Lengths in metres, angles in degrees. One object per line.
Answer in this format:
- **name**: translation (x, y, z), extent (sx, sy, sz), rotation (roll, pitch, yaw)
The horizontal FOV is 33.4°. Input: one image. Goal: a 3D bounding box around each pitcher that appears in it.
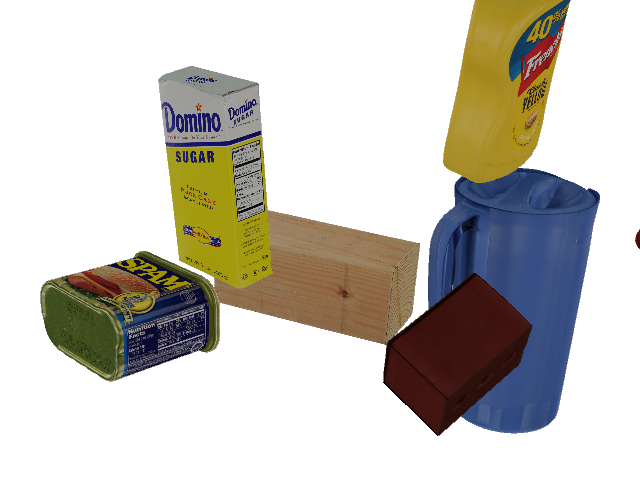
- **pitcher**: translation (0.178, 0.060, 1.026), extent (0.149, 0.243, 0.145), rotation (5, 21, 8)

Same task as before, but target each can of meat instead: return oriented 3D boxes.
- **can of meat**: translation (-0.135, 0.052, 0.747), extent (0.083, 0.057, 0.102), rotation (-17, 27, -41)

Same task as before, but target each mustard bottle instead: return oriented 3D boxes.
- **mustard bottle**: translation (0.135, -0.139, 0.744), extent (0.058, 0.192, 0.096), rotation (31, 47, 27)

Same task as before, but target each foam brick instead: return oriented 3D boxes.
- **foam brick**: translation (0.084, 0.070, 0.657), extent (0.078, 0.051, 0.053), rotation (-37, -28, -23)

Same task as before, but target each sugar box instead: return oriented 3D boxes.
- **sugar box**: translation (-0.090, -0.055, 0.920), extent (0.048, 0.176, 0.093), rotation (-27, 33, -37)

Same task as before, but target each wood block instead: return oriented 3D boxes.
- **wood block**: translation (-0.006, 0.036, 1.176), extent (0.206, 0.091, 0.090), rotation (13, 25, 20)

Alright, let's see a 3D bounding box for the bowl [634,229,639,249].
- **bowl**: translation (0.410, 0.025, 1.111), extent (0.162, 0.055, 0.162), rotation (-3, 22, 1)
